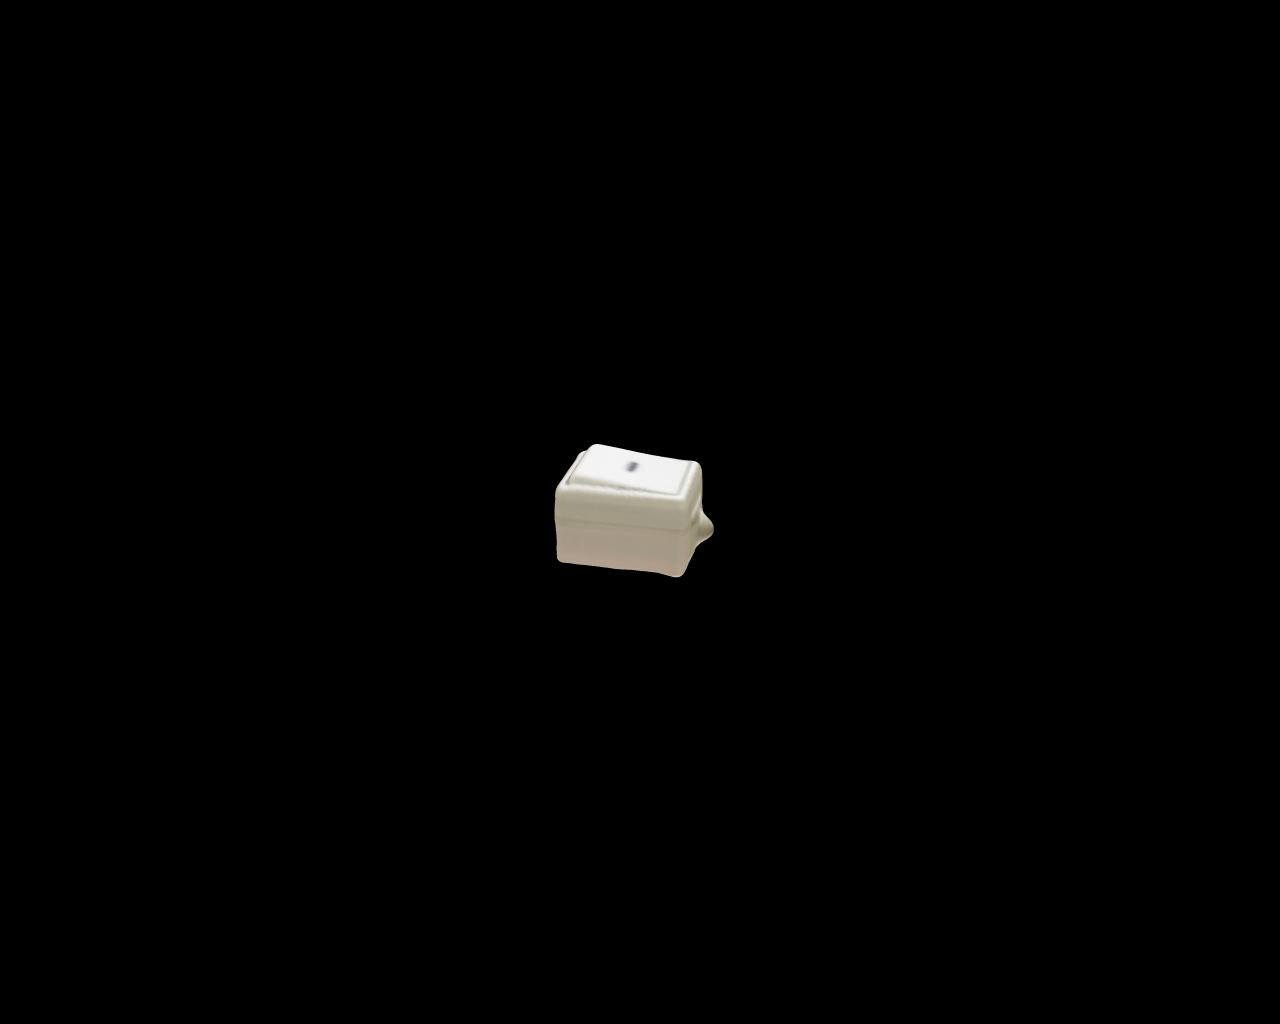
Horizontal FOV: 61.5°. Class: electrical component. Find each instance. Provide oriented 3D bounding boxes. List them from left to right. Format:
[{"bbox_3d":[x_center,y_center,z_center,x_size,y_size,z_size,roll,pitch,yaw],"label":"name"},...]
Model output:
[{"bbox_3d":[0.001,-0.003,0.650,0.096,0.061,0.062,6,28,12],"label":"electrical component"}]
